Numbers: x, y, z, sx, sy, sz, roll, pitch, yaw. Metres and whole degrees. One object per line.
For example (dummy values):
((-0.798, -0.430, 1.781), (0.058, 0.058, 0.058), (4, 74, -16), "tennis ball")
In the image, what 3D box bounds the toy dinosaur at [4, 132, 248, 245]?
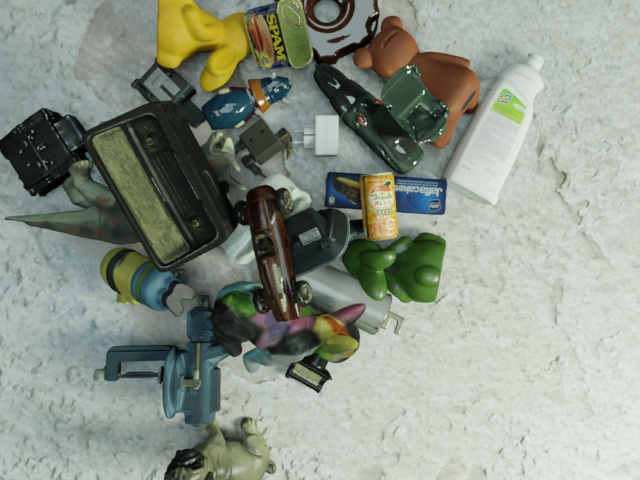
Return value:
((-0.304, -0.064, 0.894), (0.405, 0.131, 0.192), (-30, 93, 9), "toy dinosaur")

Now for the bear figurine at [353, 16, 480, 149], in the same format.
((0.157, -0.261, 0.879), (0.196, 0.131, 0.120), (34, 80, 17), "bear figurine")

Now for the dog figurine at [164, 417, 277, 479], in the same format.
((-0.158, 0.382, 0.882), (0.172, 0.190, 0.121), (8, 94, -2), "dog figurine")

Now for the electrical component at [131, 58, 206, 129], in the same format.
((-0.249, -0.241, 0.909), (0.075, 0.048, 0.119), (-42, 91, 4), "electrical component")

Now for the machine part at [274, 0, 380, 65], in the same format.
((0.012, -0.382, 0.892), (0.179, 0.056, 0.179), (0, 95, -1), "machine part")

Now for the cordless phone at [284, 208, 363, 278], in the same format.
((-0.002, -0.002, 0.875), (0.147, 0.184, 0.088), (-24, 88, 27), "cordless phone")

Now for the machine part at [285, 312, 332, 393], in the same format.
((-0.001, 0.195, 0.944), (0.084, 0.039, 0.138), (26, 96, 7), "machine part")

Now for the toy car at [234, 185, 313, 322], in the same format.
((-0.071, 0.020, 0.781), (0.089, 0.053, 0.202), (-11, 87, 25), "toy car")

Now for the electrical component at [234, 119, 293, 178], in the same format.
((-0.097, -0.156, 0.917), (0.102, 0.045, 0.078), (-42, 64, 1), "electrical component")

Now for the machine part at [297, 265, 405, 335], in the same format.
((0.032, 0.092, 0.915), (0.243, 0.079, 0.079), (25, 94, -1), "machine part")

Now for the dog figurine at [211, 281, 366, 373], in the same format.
((-0.040, 0.133, 0.853), (0.219, 0.108, 0.191), (-12, 131, 28), "dog figurine")

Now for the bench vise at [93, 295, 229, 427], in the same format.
((-0.257, 0.201, 0.908), (0.241, 0.129, 0.223), (0, 91, -3), "bench vise")

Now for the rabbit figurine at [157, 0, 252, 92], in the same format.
((-0.175, -0.331, 0.868), (0.173, 0.122, 0.162), (-2, 81, -21), "rabbit figurine")

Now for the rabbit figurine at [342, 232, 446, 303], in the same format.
((0.113, 0.050, 0.888), (0.170, 0.159, 0.121), (11, 104, 15), "rabbit figurine")

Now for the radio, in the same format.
((-0.225, -0.080, 0.787), (0.131, 0.073, 0.229), (-23, 107, 12), "radio")

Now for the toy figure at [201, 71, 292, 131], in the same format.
((-0.122, -0.236, 0.902), (0.154, 0.064, 0.058), (-25, 56, -2), "toy figure")

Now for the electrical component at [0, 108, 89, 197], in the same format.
((-0.459, -0.154, 0.913), (0.134, 0.058, 0.115), (-33, 95, 3), "electrical component")

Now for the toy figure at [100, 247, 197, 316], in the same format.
((-0.286, 0.064, 0.883), (0.180, 0.082, 0.089), (16, 128, 37), "toy figure")

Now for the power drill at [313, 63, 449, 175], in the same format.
((0.092, -0.201, 0.830), (0.232, 0.207, 0.086), (47, 75, -13), "power drill")

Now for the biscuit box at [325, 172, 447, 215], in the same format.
((0.110, -0.078, 0.910), (0.203, 0.059, 0.062), (4, 94, 0), "biscuit box")
